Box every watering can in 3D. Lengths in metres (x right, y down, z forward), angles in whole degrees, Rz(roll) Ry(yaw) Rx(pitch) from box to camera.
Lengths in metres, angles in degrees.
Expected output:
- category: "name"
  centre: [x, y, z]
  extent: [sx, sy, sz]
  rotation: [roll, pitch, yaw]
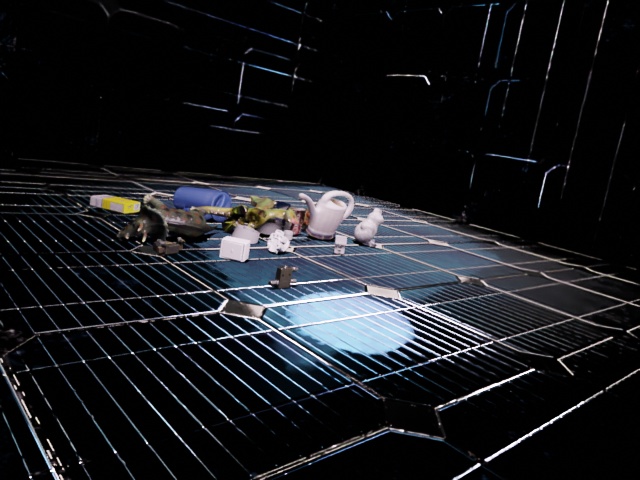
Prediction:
- category: "watering can"
  centre: [0.007, -0.108, 2.142]
  extent: [0.348, 0.221, 0.105]
  rotation: [-2, 33, -46]

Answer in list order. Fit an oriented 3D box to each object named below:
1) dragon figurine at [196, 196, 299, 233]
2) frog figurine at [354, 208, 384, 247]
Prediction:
- category: "dragon figurine"
  centre: [-0.284, -0.118, 2.055]
  extent: [0.411, 0.120, 0.247]
  rotation: [15, 24, 13]
- category: "frog figurine"
  centre: [0.210, -0.062, 2.225]
  extent: [0.123, 0.158, 0.138]
  rotation: [11, 10, 19]
